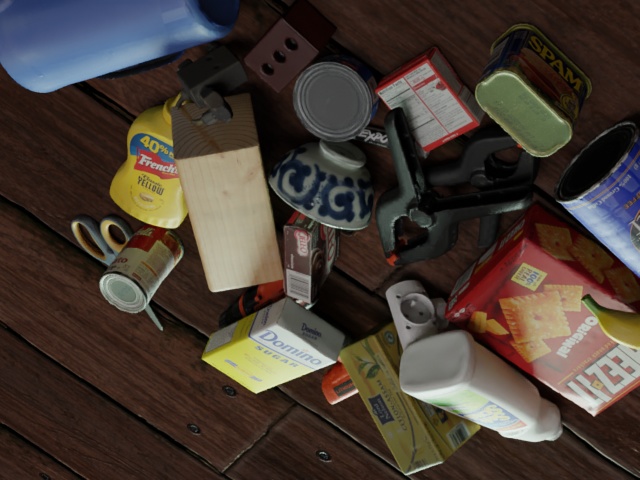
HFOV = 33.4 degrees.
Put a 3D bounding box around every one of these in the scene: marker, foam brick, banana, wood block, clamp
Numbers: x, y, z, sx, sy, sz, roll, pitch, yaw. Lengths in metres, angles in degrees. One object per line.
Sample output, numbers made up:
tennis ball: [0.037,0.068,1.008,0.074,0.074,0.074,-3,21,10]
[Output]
marker: [0.058,-0.111,1.133,0.121,0.020,0.020,16,134,14]
foam brick: [-0.032,-0.197,1.079,0.053,0.051,0.078,41,135,-10]
banana: [0.365,0.070,1.062,0.198,0.037,0.069,-12,101,4]
wood block: [-0.101,-0.048,1.184,0.090,0.091,0.206,-10,136,-1]
clamp: [0.162,-0.070,1.103,0.120,0.039,0.172,27,137,-3]
clamp: [0.105,-0.043,1.113,0.164,0.036,0.210,36,144,-2]

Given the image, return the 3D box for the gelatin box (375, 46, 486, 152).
gelatin box: [0.111,-0.141,1.072,0.073,0.030,0.089,-26,112,42]

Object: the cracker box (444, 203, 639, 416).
cracker box: [0.267,0.081,1.158,0.213,0.072,0.164,34,136,-5]

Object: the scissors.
scissors: [-0.250,0.039,1.425,0.096,0.016,0.201,-24,115,40]

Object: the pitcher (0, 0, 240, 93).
pitcher: [-0.202,-0.233,1.094,0.243,0.149,0.145,-7,110,28]

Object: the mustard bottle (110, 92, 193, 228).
mustard bottle: [-0.178,-0.100,1.235,0.096,0.058,0.192,28,135,-2]

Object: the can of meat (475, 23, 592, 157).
can of meat: [0.197,-0.138,0.991,0.102,0.083,0.058,41,134,-11]

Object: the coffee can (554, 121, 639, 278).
coffee can: [0.309,-0.029,1.017,0.140,0.102,0.103,41,134,-11]

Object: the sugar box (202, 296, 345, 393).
sugar box: [-0.059,0.131,1.296,0.093,0.048,0.177,35,146,-21]

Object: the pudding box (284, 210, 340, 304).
pudding box: [-0.008,0.002,1.216,0.039,0.090,0.113,18,135,15]

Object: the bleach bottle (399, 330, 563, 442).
bleach bottle: [0.207,0.182,1.236,0.103,0.068,0.250,-19,143,41]

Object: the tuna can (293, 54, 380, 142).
tuna can: [0.018,-0.147,1.098,0.086,0.033,0.086,9,119,17]

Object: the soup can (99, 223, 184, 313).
soup can: [-0.225,0.035,1.347,0.068,0.102,0.068,15,134,16]

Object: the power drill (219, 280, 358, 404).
power drill: [-0.023,0.126,1.356,0.187,0.057,0.185,42,138,-13]
